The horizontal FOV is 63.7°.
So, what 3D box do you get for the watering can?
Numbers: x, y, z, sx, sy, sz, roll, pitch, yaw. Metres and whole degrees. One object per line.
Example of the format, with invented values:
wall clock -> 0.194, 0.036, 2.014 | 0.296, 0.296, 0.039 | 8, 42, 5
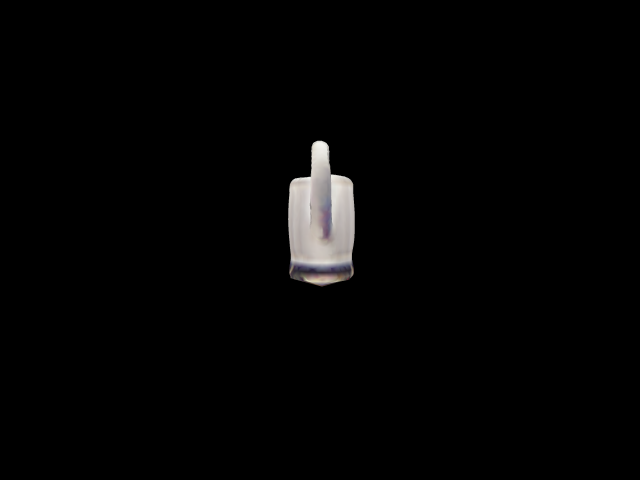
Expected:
watering can -> 0.003, -0.043, 0.850 | 0.104, 0.224, 0.348 | 0, 2, 0
